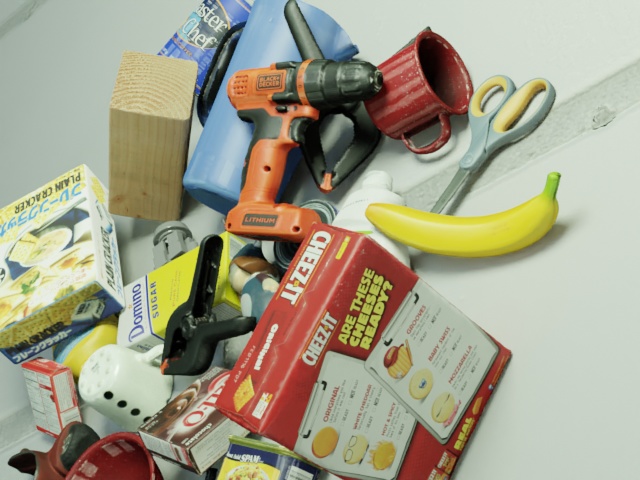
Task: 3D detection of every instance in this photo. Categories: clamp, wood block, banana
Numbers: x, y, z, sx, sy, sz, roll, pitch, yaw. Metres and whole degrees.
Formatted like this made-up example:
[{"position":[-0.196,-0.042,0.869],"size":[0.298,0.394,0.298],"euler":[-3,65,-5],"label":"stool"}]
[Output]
[{"position":[-0.126,0.078,1.118],"size":[0.172,0.039,0.120],"euler":[-45,48,41],"label":"clamp"},{"position":[-0.202,-0.119,1.280],"size":[0.206,0.090,0.091],"euler":[107,170,-55],"label":"wood block"},{"position":[0.134,-0.016,0.958],"size":[0.198,0.069,0.037],"euler":[-10,14,34],"label":"banana"},{"position":[0.035,-0.153,1.153],"size":[0.036,0.164,0.210],"euler":[104,171,-84],"label":"clamp"}]

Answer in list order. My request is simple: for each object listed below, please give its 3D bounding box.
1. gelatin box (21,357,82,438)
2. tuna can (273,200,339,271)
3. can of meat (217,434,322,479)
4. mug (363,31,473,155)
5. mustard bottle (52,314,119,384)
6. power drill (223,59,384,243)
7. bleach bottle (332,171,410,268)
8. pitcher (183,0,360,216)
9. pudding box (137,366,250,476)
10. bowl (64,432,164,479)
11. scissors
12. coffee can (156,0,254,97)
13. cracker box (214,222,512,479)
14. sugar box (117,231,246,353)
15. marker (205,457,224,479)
[{"position":[-0.315,0.187,1.260],"size":[0.073,0.030,0.089],"euler":[6,110,48],"label":"gelatin box"},{"position":[-0.007,0.001,1.117],"size":[0.086,0.033,0.086],"euler":[-24,48,29],"label":"tuna can"},{"position":[-0.053,0.231,0.972],"size":[0.102,0.057,0.084],"euler":[0,64,47],"label":"can of meat"},{"position":[0.100,-0.142,1.086],"size":[0.082,0.093,0.117],"euler":[-26,72,37],"label":"mug"},{"position":[-0.285,0.120,1.298],"size":[0.096,0.058,0.192],"euler":[-45,38,8],"label":"mustard bottle"},{"position":[-0.023,-0.092,1.087],"size":[0.185,0.057,0.187],"euler":[1,80,37],"label":"power drill"},{"position":[0.048,0.038,1.014],"size":[0.103,0.068,0.250],"euler":[-15,49,33],"label":"bleach bottle"},{"position":[-0.070,-0.148,1.227],"size":[0.243,0.145,0.149],"euler":[-66,12,-12],"label":"pitcher"},{"position":[-0.110,0.175,1.052],"size":[0.090,0.039,0.113],"euler":[6,37,49],"label":"pudding box"},{"position":[-0.208,0.282,1.094],"size":[0.162,0.055,0.162],"euler":[-27,45,30],"label":"bowl"},{"position":[0.141,-0.089,1.038],"size":[0.202,0.016,0.096],"euler":[-43,40,5],"label":"scissors"},{"position":[-0.133,-0.260,1.398],"size":[0.140,0.102,0.103],"euler":[-48,38,7],"label":"coffee can"},{"position":[0.041,0.108,0.840],"size":[0.072,0.213,0.164],"euler":[16,73,49],"label":"cracker box"},{"position":[-0.157,0.067,1.216],"size":[0.176,0.048,0.093],"euler":[-26,47,29],"label":"sugar box"},{"position":[-0.111,0.267,1.034],"size":[0.020,0.020,0.121],"euler":[-15,52,39],"label":"marker"}]
